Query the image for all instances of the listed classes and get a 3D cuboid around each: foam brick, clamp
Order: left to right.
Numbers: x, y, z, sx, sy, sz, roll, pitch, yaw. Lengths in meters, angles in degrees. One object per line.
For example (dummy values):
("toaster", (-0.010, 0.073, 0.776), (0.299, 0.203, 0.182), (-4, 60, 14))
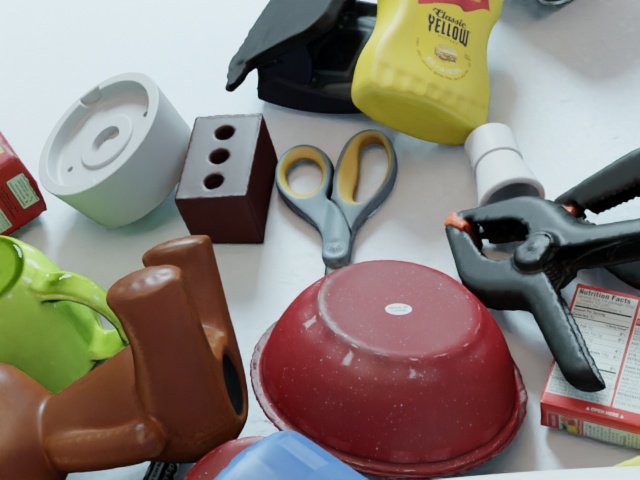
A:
("foam brick", (-0.064, -0.043, 0.749), (0.053, 0.051, 0.078), (-1, 53, 12))
("clamp", (0.133, 0.023, 0.631), (0.172, 0.039, 0.120), (11, 55, 50))
("clamp", (0.236, -0.004, 0.629), (0.210, 0.036, 0.164), (-6, 75, 35))

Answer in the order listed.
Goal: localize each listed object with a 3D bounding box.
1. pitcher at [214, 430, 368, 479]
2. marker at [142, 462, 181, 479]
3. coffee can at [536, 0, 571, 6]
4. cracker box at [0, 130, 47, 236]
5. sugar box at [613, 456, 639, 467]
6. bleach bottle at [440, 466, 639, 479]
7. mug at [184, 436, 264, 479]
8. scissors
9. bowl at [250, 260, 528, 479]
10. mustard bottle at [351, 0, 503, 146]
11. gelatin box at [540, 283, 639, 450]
("pitcher", (0.044, 0.196, 0.436), (0.243, 0.145, 0.149), (35, 93, 17))
("marker", (-0.094, 0.138, 0.640), (0.020, 0.020, 0.121), (9, 56, 20))
("coffee can", (0.152, -0.260, 0.828), (0.102, 0.103, 0.140), (-35, 53, -13))
("cracker box", (-0.332, -0.027, 0.791), (0.213, 0.072, 0.164), (-35, 52, -12))
("sugar box", (0.220, 0.178, 0.516), (0.093, 0.048, 0.176), (-20, 54, 1))
("bleach bottle", (0.150, 0.156, 0.490), (0.251, 0.068, 0.102), (-8, 70, 25))
("mug", (-0.031, 0.167, 0.562), (0.093, 0.081, 0.117), (-2, 53, 12))
("scissors", (-0.005, 0.001, 0.724), (0.096, 0.016, 0.201), (9, 56, 21))
("bowl", (0.042, 0.059, 0.605), (0.162, 0.055, 0.162), (4, 33, -3))
("mustard bottle", (0.084, -0.170, 0.763), (0.096, 0.058, 0.191), (19, 69, -19))
("gelatin box", (0.174, 0.073, 0.616), (0.073, 0.030, 0.089), (12, 54, 22))
